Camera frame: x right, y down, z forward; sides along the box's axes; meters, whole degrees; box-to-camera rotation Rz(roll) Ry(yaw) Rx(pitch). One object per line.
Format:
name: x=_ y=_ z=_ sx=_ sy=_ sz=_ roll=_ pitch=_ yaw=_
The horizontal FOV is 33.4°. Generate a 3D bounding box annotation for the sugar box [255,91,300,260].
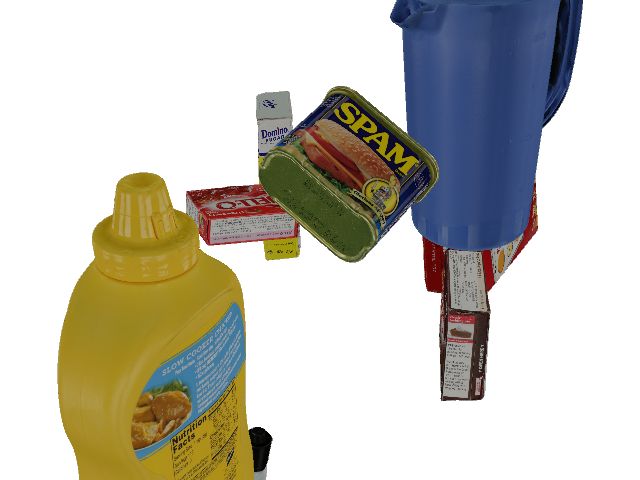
sugar box: x=-0.050 y=-0.075 z=1.239 sx=0.048 sy=0.176 sz=0.093 roll=-6 pitch=26 yaw=-1

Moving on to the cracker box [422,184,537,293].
cracker box: x=0.173 y=-0.054 z=1.150 sx=0.072 sy=0.164 sz=0.213 roll=3 pitch=21 yaw=26

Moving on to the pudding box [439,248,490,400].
pudding box: x=0.122 y=0.071 z=0.918 sx=0.039 sy=0.090 sz=0.113 roll=1 pitch=26 yaw=3

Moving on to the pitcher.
pitcher: x=0.144 y=-0.120 z=0.932 sx=0.149 sy=0.243 sz=0.145 roll=6 pitch=33 yaw=13

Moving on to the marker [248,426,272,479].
marker: x=-0.046 y=0.172 z=0.707 sx=0.020 sy=0.121 sz=0.020 roll=6 pitch=31 yaw=-4

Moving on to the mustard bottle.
mustard bottle: x=-0.067 y=0.061 z=0.446 sx=0.058 sy=0.192 sz=0.096 roll=16 pitch=33 yaw=26

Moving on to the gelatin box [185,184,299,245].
gelatin box: x=-0.072 y=-0.025 z=0.980 sx=0.089 sy=0.030 sz=0.073 roll=-6 pitch=25 yaw=-20

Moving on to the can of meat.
can of meat: x=0.018 y=-0.046 z=0.747 sx=0.083 sy=0.102 sz=0.058 roll=-46 pitch=-6 yaw=-37
